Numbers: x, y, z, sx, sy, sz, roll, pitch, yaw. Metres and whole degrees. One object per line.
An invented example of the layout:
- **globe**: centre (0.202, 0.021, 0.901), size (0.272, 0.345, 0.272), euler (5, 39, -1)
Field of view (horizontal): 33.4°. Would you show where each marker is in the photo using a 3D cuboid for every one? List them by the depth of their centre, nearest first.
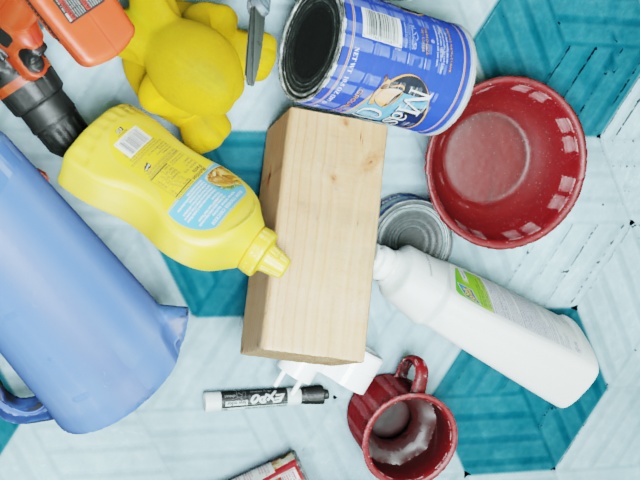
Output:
- **marker**: centre (-0.050, 0.151, 1.016), size (0.121, 0.020, 0.020), euler (-2, 101, -13)

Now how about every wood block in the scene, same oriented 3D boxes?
- **wood block**: centre (-0.007, 0.001, 0.927), size (0.090, 0.091, 0.206), euler (9, 79, -15)

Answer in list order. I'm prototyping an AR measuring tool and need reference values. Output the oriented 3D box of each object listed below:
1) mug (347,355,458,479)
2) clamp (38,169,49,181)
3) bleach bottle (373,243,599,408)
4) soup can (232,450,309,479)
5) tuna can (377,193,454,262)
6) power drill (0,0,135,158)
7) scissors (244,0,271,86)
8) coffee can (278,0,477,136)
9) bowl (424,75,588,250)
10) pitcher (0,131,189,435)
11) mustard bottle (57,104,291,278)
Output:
- **mug**: centre (0.076, 0.166, 1.018), size (0.093, 0.081, 0.117), euler (10, 99, -16)
- **clamp**: centre (-0.310, -0.009, 0.909), size (0.171, 0.039, 0.120), euler (-49, 120, -6)
- **bleach bottle**: centre (0.142, 0.066, 0.989), size (0.250, 0.102, 0.068), euler (29, 110, -24)
- **soup can**: centre (-0.055, 0.252, 1.010), size (0.102, 0.068, 0.068), euler (-25, 106, -8)
- **tuna can**: centre (0.082, 0.000, 1.011), size (0.086, 0.034, 0.086), euler (-3, 102, -14)
- **power drill**: centre (-0.217, -0.152, 0.828), size (0.057, 0.188, 0.184), euler (-47, 110, -31)
- **scissors**: centre (-0.059, -0.208, 0.861), size (0.016, 0.201, 0.096), euler (-23, 118, 27)
- **coffee can**: centre (0.049, -0.154, 0.920), size (0.140, 0.103, 0.103), euler (10, 99, -31)
- **bowl**: centre (0.167, -0.075, 1.006), size (0.162, 0.055, 0.162), euler (-3, 101, -13)
- **pitcher**: centre (-0.238, 0.039, 0.870), size (0.149, 0.145, 0.242), euler (-53, 122, -32)
- **mustard bottle**: centre (-0.107, -0.029, 0.857), size (0.191, 0.096, 0.058), euler (33, 132, 3)
